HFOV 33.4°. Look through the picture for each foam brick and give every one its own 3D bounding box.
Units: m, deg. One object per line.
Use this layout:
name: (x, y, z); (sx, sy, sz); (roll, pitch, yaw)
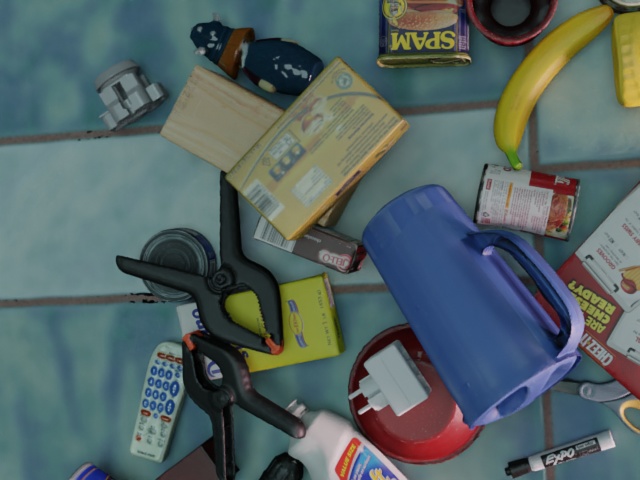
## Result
foam brick: (-0.143, 0.272, 1.224); (0.078, 0.053, 0.051); (-38, 85, 10)

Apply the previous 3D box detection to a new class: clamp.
clamp: (-0.106, 0.182, 1.177); (0.120, 0.039, 0.171); (-43, 75, 13)
clamp: (-0.103, 0.036, 1.177); (0.210, 0.036, 0.164); (44, 89, 13)

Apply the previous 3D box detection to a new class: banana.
banana: (0.237, -0.169, 1.136); (0.070, 0.037, 0.198); (32, 94, 33)

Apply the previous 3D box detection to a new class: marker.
marker: (0.260, 0.234, 1.162); (0.121, 0.020, 0.020); (-21, 88, 11)

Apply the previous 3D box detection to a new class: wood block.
wood block: (-0.057, -0.102, 1.174); (0.206, 0.090, 0.090); (29, 96, 8)

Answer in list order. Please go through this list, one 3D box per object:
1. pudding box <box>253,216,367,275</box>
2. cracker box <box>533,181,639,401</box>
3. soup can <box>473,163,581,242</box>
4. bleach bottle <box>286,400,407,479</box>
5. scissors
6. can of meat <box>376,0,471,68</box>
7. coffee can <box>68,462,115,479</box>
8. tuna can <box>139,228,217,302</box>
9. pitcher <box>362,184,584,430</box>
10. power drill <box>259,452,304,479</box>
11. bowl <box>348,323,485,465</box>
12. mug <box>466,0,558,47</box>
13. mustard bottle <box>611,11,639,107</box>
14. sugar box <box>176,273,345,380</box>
pudding box: (-0.008, 0.001, 1.169); (0.113, 0.090, 0.039); (23, 94, 10)
cracker box: (0.351, 0.040, 1.102); (0.164, 0.072, 0.214); (43, 100, 17)
soup can: (0.219, -0.040, 1.135); (0.102, 0.068, 0.068); (11, 94, 11)
bleach bottle: (0.044, 0.281, 1.170); (0.251, 0.068, 0.102); (46, 58, 7)
scissors: (0.304, 0.148, 1.152); (0.202, 0.016, 0.096); (26, 95, 9)
can of meat: (0.112, -0.233, 1.155); (0.102, 0.057, 0.084); (0, 89, 10)
coffee can: (-0.235, 0.334, 1.218); (0.140, 0.102, 0.103); (30, 97, 8)
tuna can: (-0.164, 0.029, 1.228); (0.086, 0.033, 0.086); (0, 92, 11)
pitcher: (0.153, 0.057, 1.095); (0.149, 0.145, 0.243); (-32, 69, -2)
power drill: (-0.019, 0.356, 1.202); (0.188, 0.057, 0.184); (33, 101, 11)
bowl: (0.106, 0.173, 1.171); (0.162, 0.055, 0.162); (0, 91, 11)
mug: (0.197, -0.260, 1.124); (0.093, 0.081, 0.117); (-25, 87, 11)
mustard bottle: (0.402, -0.194, 1.099); (0.192, 0.058, 0.096); (-5, 89, 11)
sugar box: (-0.068, 0.100, 1.207); (0.176, 0.048, 0.093); (-13, 90, 10)
